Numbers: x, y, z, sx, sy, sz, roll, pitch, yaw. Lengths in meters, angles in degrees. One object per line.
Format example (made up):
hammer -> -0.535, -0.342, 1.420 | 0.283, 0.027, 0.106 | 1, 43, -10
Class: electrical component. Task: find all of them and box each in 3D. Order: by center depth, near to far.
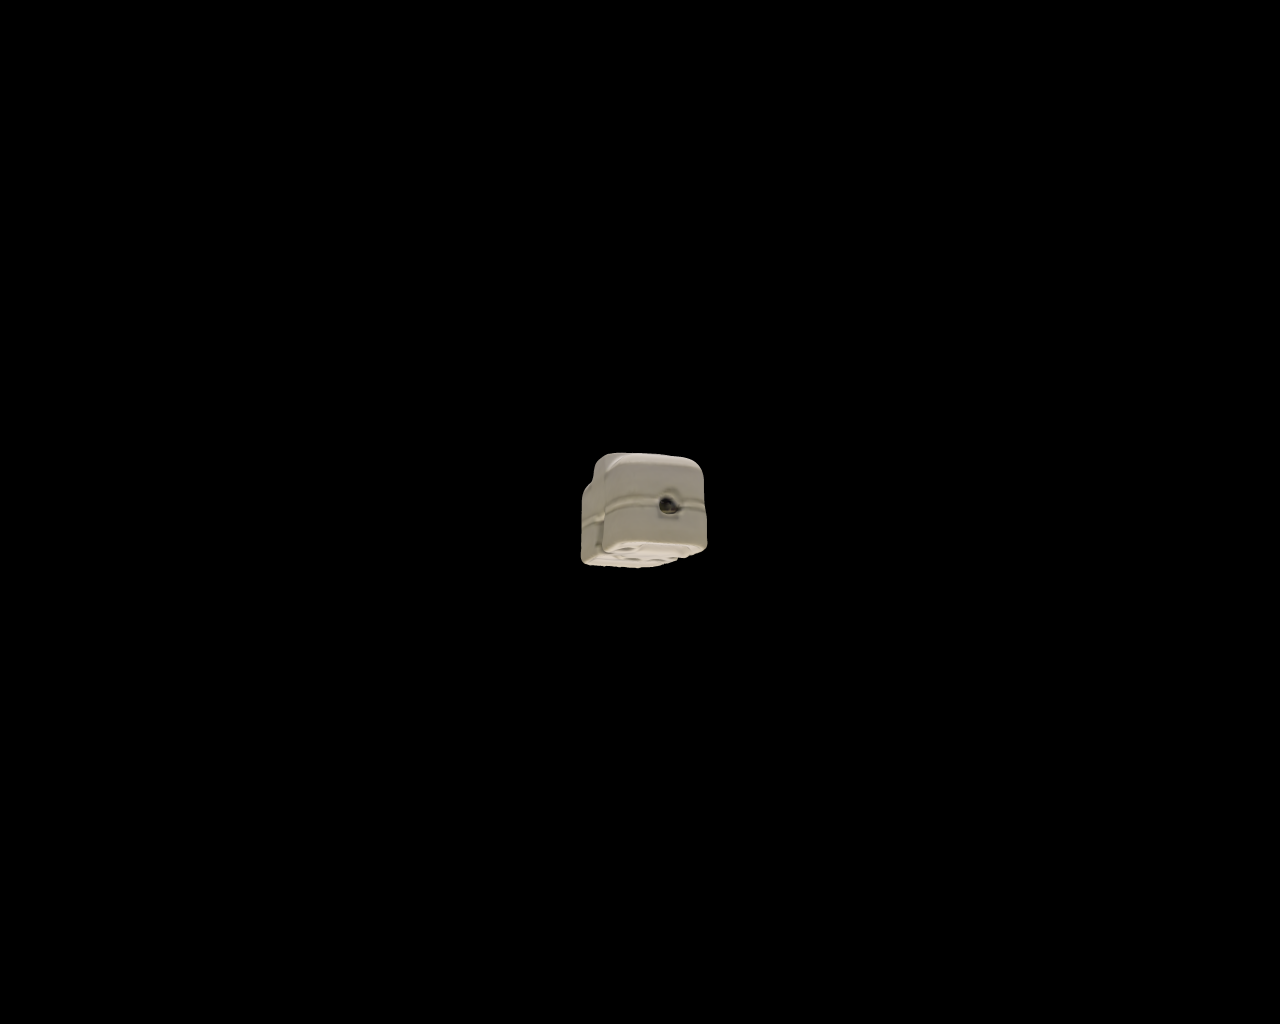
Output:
electrical component -> 0.001, -0.003, 0.650 | 0.054, 0.059, 0.095 | 4, -12, -19
